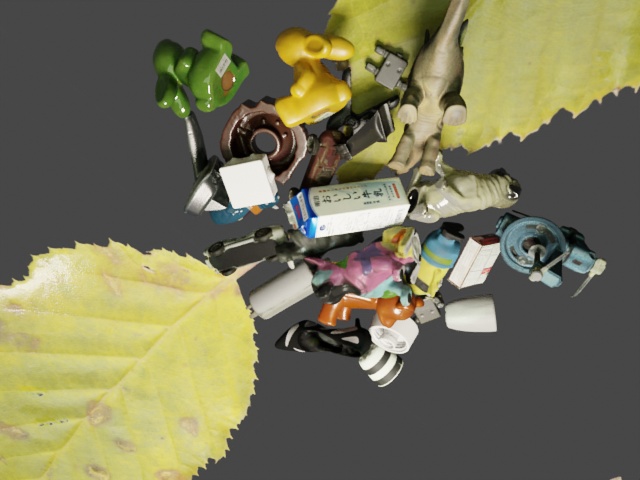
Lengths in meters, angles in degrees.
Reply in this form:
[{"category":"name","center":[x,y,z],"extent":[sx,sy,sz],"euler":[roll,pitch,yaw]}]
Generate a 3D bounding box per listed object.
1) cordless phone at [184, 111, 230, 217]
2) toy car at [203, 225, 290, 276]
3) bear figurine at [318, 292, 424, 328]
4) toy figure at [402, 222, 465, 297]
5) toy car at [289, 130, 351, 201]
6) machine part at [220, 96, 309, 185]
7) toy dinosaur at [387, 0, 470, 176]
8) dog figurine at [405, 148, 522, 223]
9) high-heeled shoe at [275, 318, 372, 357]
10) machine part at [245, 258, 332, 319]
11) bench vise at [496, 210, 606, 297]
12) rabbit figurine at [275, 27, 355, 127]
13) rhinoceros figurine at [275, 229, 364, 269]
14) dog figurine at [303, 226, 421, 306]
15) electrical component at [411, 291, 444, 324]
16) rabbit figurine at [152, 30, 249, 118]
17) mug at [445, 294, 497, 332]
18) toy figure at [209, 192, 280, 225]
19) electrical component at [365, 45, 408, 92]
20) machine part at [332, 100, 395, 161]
[{"category":"cordless phone","center":[-0.238,-0.154,1.058],"extent":[0.089,0.147,0.184],"euler":[-8,117,1]},{"category":"toy car","center":[-0.163,0.023,1.192],"extent":[0.202,0.056,0.073],"euler":[-17,120,16]},{"category":"bear figurine","center":[0.114,0.145,1.163],"extent":[0.196,0.120,0.131],"euler":[21,100,22]},{"category":"toy figure","center":[0.239,0.040,1.138],"extent":[0.089,0.082,0.180],"euler":[34,128,20]},{"category":"toy car","center":[0.001,-0.129,1.060],"extent":[0.089,0.053,0.202],"euler":[-3,138,-28]},{"category":"machine part","center":[-0.108,-0.196,1.072],"extent":[0.179,0.056,0.179],"euler":[3,118,6]},{"category":"toy dinosaur","center":[0.192,-0.265,0.900],"extent":[0.105,0.198,0.471],"euler":[14,150,-1]},{"category":"dog figurine","center":[0.282,-0.080,1.072],"extent":[0.190,0.121,0.172],"euler":[15,153,-20]},{"category":"high-heeled shoe","center":[0.002,0.246,1.234],"extent":[0.249,0.145,0.086],"euler":[-21,112,14]},{"category":"machine part","center":[-0.073,0.108,1.212],"extent":[0.243,0.079,0.079],"euler":[-33,109,21]},{"category":"bench vise","center":[0.441,0.033,1.034],"extent":[0.224,0.240,0.128],"euler":[37,120,6]},{"category":"rabbit figurine","center":[-0.022,-0.307,0.965],"extent":[0.162,0.122,0.173],"euler":[-28,83,45]},{"category":"rhinoceros figurine","center":[-0.002,-0.003,1.133],"extent":[0.190,0.073,0.111],"euler":[-16,133,-8]},{"category":"dog figurine","center":[0.081,0.051,1.092],"extent":[0.219,0.191,0.108],"euler":[3,140,25]},{"category":"electrical component","center":[0.233,0.155,1.217],"extent":[0.102,0.045,0.078],"euler":[-19,112,16]},{"category":"rabbit figurine","center":[-0.241,-0.307,1.002],"extent":[0.170,0.121,0.159],"euler":[24,93,22]},{"category":"mug","center":[0.335,0.168,1.202],"extent":[0.107,0.081,0.109],"euler":[-4,154,14]},{"category":"toy figure","center":[-0.159,-0.077,1.138],"extent":[0.155,0.064,0.058],"euler":[-18,76,10]},{"category":"electrical component","center":[0.134,-0.317,1.001],"extent":[0.094,0.021,0.063],"euler":[29,116,-7]},{"category":"machine part","center":[0.086,-0.195,0.995],"extent":[0.139,0.039,0.084],"euler":[-38,140,-21]}]
